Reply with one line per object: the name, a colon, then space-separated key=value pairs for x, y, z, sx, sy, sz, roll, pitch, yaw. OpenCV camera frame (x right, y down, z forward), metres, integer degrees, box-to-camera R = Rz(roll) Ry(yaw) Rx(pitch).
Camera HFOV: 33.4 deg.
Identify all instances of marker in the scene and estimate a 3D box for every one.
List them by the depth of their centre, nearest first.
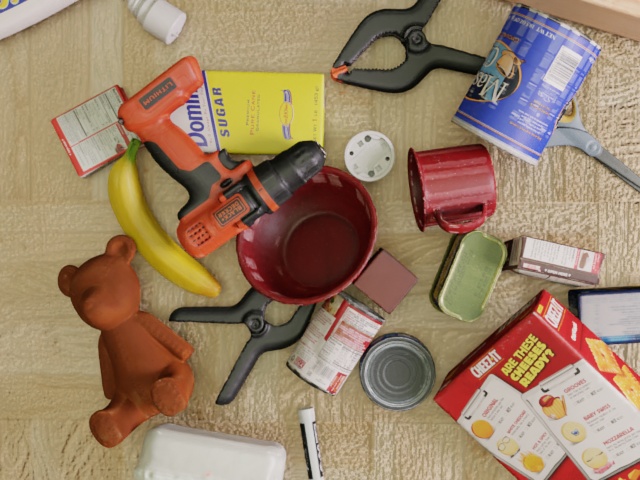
marker: x=-0.008 y=0.250 z=1.205 sx=0.020 sy=0.020 sz=0.121 roll=-8 pitch=91 yaw=2

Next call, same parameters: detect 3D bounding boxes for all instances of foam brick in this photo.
foam brick: x=0.071 y=0.044 z=1.170 sx=0.053 sy=0.078 sz=0.051 roll=41 pitch=91 yaw=1

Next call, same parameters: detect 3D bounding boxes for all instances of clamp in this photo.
clamp: x=0.114 y=-0.214 z=1.183 sx=0.210 sy=0.036 sz=0.164 roll=-29 pitch=89 yaw=-1
clamp: x=-0.072 y=0.106 z=1.195 sx=0.171 sy=0.039 sz=0.120 roll=-22 pitch=91 yaw=2

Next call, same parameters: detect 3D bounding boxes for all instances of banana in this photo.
banana: x=-0.184 y=-0.012 z=1.190 sx=0.070 sy=0.037 sz=0.198 roll=-26 pitch=97 yaw=35

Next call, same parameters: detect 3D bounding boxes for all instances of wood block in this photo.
wood block: x=0.291 y=-0.284 z=1.136 sx=0.206 sy=0.091 sz=0.090 roll=16 pitch=90 yaw=-5

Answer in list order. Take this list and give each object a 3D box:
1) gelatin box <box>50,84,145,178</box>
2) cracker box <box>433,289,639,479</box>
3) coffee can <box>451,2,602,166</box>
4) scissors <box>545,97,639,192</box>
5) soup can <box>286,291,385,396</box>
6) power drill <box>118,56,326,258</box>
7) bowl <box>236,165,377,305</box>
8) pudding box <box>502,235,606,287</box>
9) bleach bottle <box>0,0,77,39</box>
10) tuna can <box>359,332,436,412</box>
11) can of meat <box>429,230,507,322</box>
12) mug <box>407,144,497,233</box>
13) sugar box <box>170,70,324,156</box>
gelatin box: x=-0.246 y=-0.122 z=1.203 sx=0.089 sy=0.030 sz=0.073 roll=-28 pitch=89 yaw=2
cracker box: x=0.257 y=0.183 z=1.141 sx=0.213 sy=0.072 sz=0.164 roll=43 pitch=120 yaw=1
coffee can: x=0.216 y=-0.163 z=1.124 sx=0.103 sy=0.102 sz=0.140 roll=29 pitch=100 yaw=1
scissors: x=0.282 y=-0.098 z=1.190 sx=0.096 sy=0.016 sz=0.202 roll=-36 pitch=94 yaw=8
soup can: x=0.017 y=0.112 z=1.178 sx=0.068 sy=0.068 sz=0.102 roll=33 pitch=92 yaw=1
power drill: x=-0.111 y=-0.100 z=1.140 sx=0.184 sy=0.057 sz=0.187 roll=-36 pitch=89 yaw=3
bowl: x=-0.008 y=0.001 z=1.165 sx=0.162 sy=0.055 sz=0.162 roll=-8 pitch=67 yaw=18
pudding box: x=0.247 y=0.024 z=1.145 sx=0.090 sy=0.113 sz=0.039 roll=12 pitch=89 yaw=1
bleach bottle: x=-0.374 y=-0.260 z=1.190 sx=0.251 sy=0.068 sz=0.102 roll=-31 pitch=89 yaw=5
tuna can: x=0.086 y=0.148 z=1.193 sx=0.086 sy=0.034 sz=0.086 roll=0 pitch=91 yaw=2
can of meat: x=0.162 y=0.038 z=1.163 sx=0.057 sy=0.084 sz=0.102 roll=22 pitch=91 yaw=1
mug: x=0.145 y=-0.052 z=1.151 sx=0.081 sy=0.117 sz=0.093 roll=-8 pitch=132 yaw=-3
sugar box: x=-0.083 y=-0.141 z=1.188 sx=0.176 sy=0.048 sz=0.093 roll=1 pitch=92 yaw=1
